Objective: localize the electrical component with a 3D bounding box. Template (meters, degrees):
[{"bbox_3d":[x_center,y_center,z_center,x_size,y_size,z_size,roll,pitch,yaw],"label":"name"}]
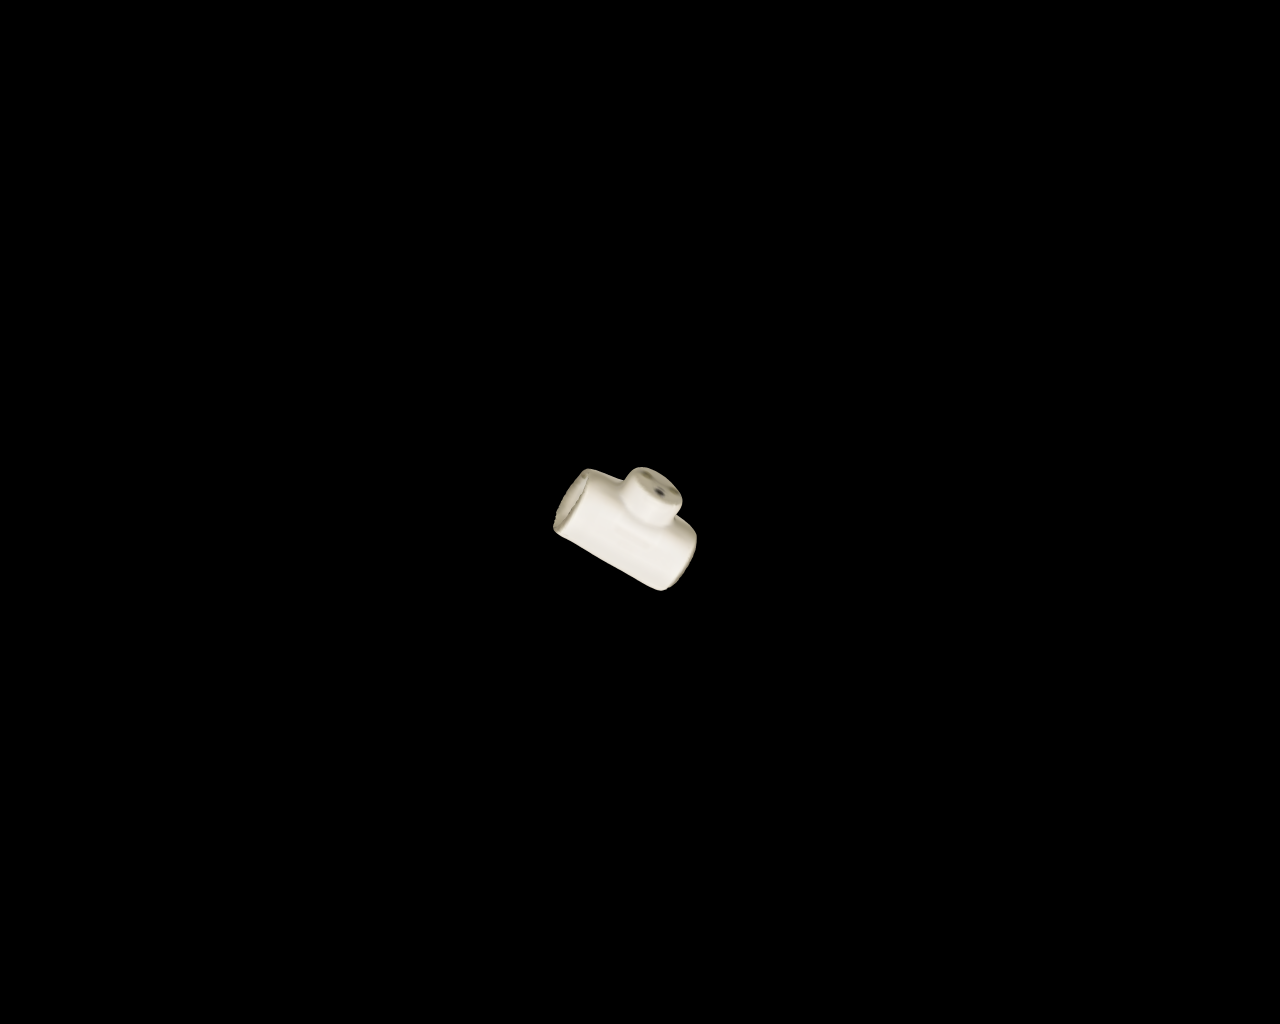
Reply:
[{"bbox_3d":[0.001,-0.003,0.650,0.077,0.079,0.043,30,23,-14],"label":"electrical component"}]
